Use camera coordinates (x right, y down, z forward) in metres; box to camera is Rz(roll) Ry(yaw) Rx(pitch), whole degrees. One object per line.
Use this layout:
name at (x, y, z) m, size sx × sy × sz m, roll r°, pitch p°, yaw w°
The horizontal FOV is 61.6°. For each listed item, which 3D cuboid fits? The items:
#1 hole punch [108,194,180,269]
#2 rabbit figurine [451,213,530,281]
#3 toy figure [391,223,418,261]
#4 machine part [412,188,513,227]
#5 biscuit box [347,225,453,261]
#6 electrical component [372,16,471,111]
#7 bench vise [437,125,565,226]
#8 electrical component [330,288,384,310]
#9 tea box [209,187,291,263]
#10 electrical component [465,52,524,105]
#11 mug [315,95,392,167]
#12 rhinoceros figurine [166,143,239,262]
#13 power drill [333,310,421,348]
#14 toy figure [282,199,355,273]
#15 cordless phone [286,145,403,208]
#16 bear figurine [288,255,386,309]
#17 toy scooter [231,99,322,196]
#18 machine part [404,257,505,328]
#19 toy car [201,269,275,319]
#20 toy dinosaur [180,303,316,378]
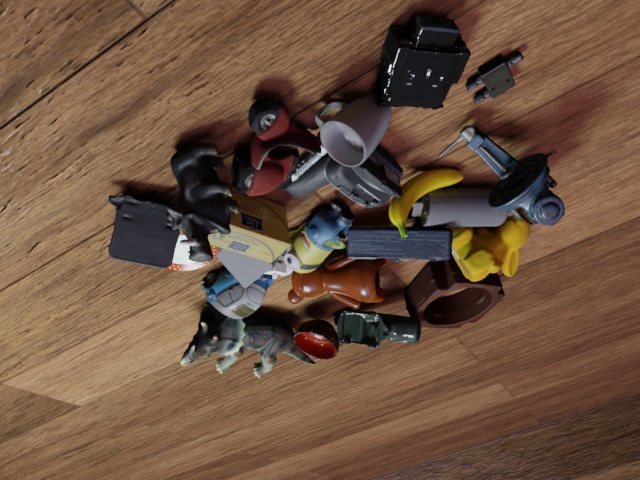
hole punch at (-0.307, -0.018, 0.948) m, size 0.142 × 0.092 × 0.115 m, roll 15°, pitch 92°, yaw -18°
rabbit figurine at (0.381, 0.016, 1.154) m, size 0.173 × 0.122 × 0.162 m, roll -37°, pitch 132°, yaw 2°
toy figure at (0.197, 0.002, 1.130) m, size 0.064 × 0.058 × 0.154 m, roll 28°, pitch 131°, yaw -20°
machine part at (0.274, -0.064, 1.048) m, size 0.243 × 0.079 × 0.079 m, roll 0°, pitch 141°, yaw -14°
biscuit box at (0.157, 0.005, 1.057) m, size 0.203 × 0.062 × 0.059 m, roll 2°, pitch -172°, yaw 11°
electrical component at (0.147, -0.257, 0.781) m, size 0.115 × 0.058 × 0.134 m, roll -3°, pitch 142°, yaw -15°
bench vise at (0.334, -0.120, 0.943) m, size 0.240 × 0.224 × 0.129 m, roll 40°, pitch 120°, yaw -11°
electrical component at (0.082, 0.118, 1.233) m, size 0.119 × 0.075 × 0.047 m, roll -17°, pitch 142°, yaw 1°
tea box at (-0.142, -0.033, 0.960) m, size 0.169 × 0.098 × 0.068 m, roll 19°, pitch 134°, yaw -36°
electrical component at (0.280, -0.255, 0.847) m, size 0.094 × 0.021 × 0.063 m, roll -30°, pitch 139°, yaw 21°
mug at (0.054, -0.179, 0.830) m, size 0.107 × 0.110 × 0.080 m, roll -44°, pitch 155°, yaw -31°
rhinoceros figurine at (-0.187, -0.061, 0.836) m, size 0.112 × 0.190 × 0.073 m, roll -12°, pitch 165°, yaw -5°
power drill at (0.109, 0.204, 1.254) m, size 0.232 × 0.086 × 0.207 m, roll 4°, pitch 170°, yaw 23°
toy figure at (-0.001, 0.000, 1.052) m, size 0.089 × 0.082 × 0.180 m, roll 29°, pitch 123°, yaw -30°
cordless phone at (0.041, -0.099, 0.954) m, size 0.184 × 0.089 × 0.146 m, roll -24°, pitch 142°, yaw 34°
bear figurine at (0.035, 0.085, 1.156) m, size 0.196 × 0.120 × 0.132 m, roll -2°, pitch -179°, yaw 21°
toy scooter at (-0.062, -0.140, 0.864) m, size 0.135 × 0.075 × 0.183 m, roll 1°, pitch 139°, yaw -26°
machine part at (0.322, 0.129, 1.304) m, size 0.201 × 0.087 × 0.201 m, roll 7°, pitch 139°, yaw -21°
toy car at (-0.169, 0.114, 1.139) m, size 0.162 × 0.103 × 0.109 m, roll -26°, pitch 142°, yaw 21°
toy dinosaur at (-0.149, 0.237, 1.300) m, size 0.405 × 0.131 × 0.192 m, roll 7°, pitch 140°, yaw -32°
